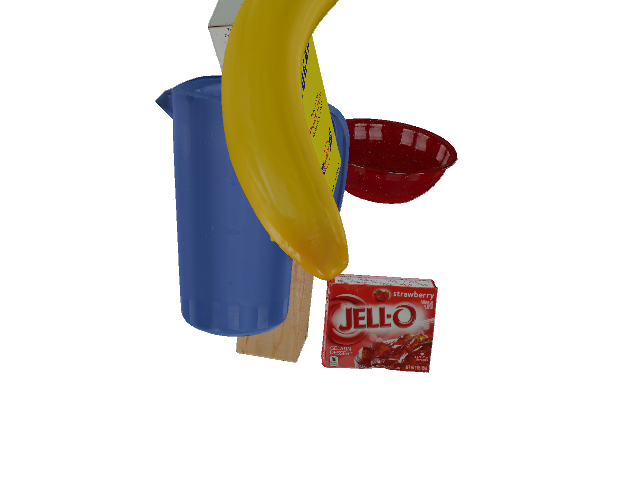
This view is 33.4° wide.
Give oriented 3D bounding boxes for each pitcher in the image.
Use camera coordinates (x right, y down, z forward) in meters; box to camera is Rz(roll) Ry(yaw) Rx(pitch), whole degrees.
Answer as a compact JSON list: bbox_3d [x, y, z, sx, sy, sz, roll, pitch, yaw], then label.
[{"bbox_3d":[-0.070,-0.034,1.034,0.144,0.243,0.149,-10,22,-33],"label":"pitcher"}]

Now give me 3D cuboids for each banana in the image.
[{"bbox_3d":[-0.013,-0.072,0.498,0.069,0.197,0.037,6,-33,3],"label":"banana"}]

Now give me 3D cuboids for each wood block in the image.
[{"bbox_3d":[-0.059,0.052,1.480,0.090,0.206,0.090,9,22,6],"label":"wood block"}]

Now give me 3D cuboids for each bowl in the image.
[{"bbox_3d":[0.070,-0.085,1.209,0.162,0.055,0.162,6,27,-3],"label":"bowl"}]

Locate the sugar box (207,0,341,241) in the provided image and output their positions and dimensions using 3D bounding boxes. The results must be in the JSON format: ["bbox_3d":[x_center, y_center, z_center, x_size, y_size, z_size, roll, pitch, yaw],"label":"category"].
[{"bbox_3d":[-0.025,-0.094,0.719,0.048,0.176,0.093,-1,43,12],"label":"sugar box"}]

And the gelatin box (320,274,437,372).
[{"bbox_3d":[0.047,0.067,0.869,0.089,0.073,0.030,3,15,-3],"label":"gelatin box"}]
